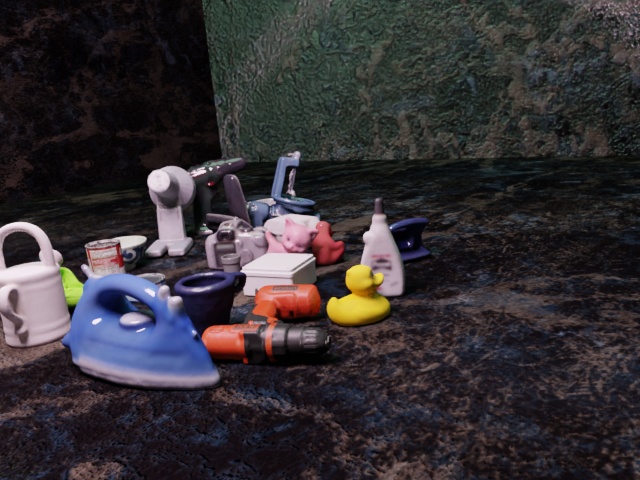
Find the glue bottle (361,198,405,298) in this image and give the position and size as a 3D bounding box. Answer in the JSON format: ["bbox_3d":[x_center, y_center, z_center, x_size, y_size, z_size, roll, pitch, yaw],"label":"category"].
[{"bbox_3d":[0.105,0.013,0.985,0.078,0.173,0.037,-4,14,3],"label":"glue bottle"}]

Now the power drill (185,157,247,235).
[{"bbox_3d":[-0.314,-0.127,1.648,0.230,0.208,0.075,-7,14,-8],"label":"power drill"}]

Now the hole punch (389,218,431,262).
[{"bbox_3d":[0.168,-0.005,1.218,0.109,0.091,0.100,-12,15,-25],"label":"hole punch"}]

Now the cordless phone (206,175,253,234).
[{"bbox_3d":[-0.233,-0.078,1.464,0.147,0.185,0.094,7,18,42],"label":"cordless phone"}]

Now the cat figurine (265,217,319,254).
[{"bbox_3d":[-0.064,0.007,1.191,0.127,0.118,0.067,5,17,36],"label":"cat figurine"}]

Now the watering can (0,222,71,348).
[{"bbox_3d":[-0.476,0.065,0.937,0.101,0.194,0.172,-10,14,-20],"label":"watering can"}]

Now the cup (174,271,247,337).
[{"bbox_3d":[-0.161,0.101,0.883,0.118,0.095,0.091,-16,18,-40],"label":"cup"}]

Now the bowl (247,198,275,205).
[{"bbox_3d":[-0.137,-0.073,1.649,0.167,0.075,0.167,-5,13,1],"label":"bowl"}]

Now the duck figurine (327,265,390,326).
[{"bbox_3d":[0.059,0.083,0.900,0.105,0.086,0.077,-11,15,-23],"label":"duck figurine"}]

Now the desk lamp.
[{"bbox_3d":[-0.386,-0.081,1.471,0.118,0.214,0.203,-5,13,-2],"label":"desk lamp"}]

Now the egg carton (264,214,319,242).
[{"bbox_3d":[-0.065,-0.021,1.413,0.149,0.069,0.107,8,18,42],"label":"egg carton"}]

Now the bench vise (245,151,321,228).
[{"bbox_3d":[-0.104,-0.116,1.502,0.208,0.220,0.121,-13,15,-29],"label":"bench vise"}]

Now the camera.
[{"bbox_3d":[-0.174,0.001,1.297,0.143,0.101,0.137,-3,14,8],"label":"camera"}]

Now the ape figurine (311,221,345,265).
[{"bbox_3d":[0.011,0.004,1.232,0.077,0.092,0.076,7,18,42],"label":"ape figurine"}]

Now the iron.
[{"bbox_3d":[-0.239,0.110,0.775,0.257,0.141,0.119,4,16,32],"label":"iron"}]
